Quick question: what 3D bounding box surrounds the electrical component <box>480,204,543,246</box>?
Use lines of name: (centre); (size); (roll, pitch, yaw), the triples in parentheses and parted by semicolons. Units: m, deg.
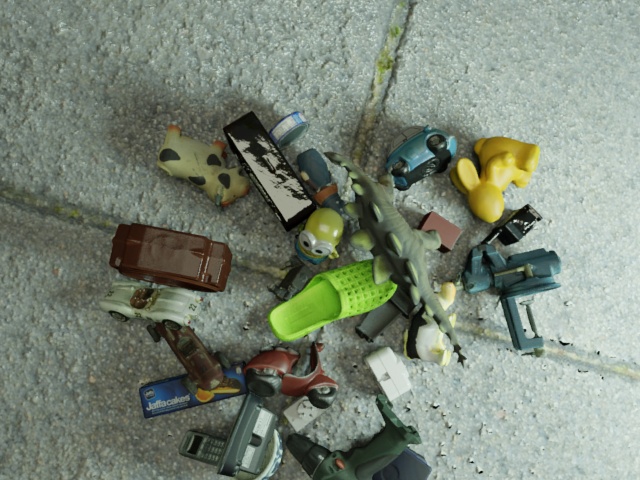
electrical component: (0.396, -0.018, 1.119); (0.119, 0.075, 0.048); (-42, 86, -13)

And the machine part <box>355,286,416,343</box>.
machine part: (0.132, 0.151, 1.095); (0.139, 0.039, 0.084); (-41, 91, -10)

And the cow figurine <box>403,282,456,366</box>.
cow figurine: (0.222, 0.163, 1.080); (0.098, 0.068, 0.167); (7, 85, 24)

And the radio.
radio: (-0.099, -0.130, 1.071); (0.073, 0.131, 0.229); (-32, 86, -7)

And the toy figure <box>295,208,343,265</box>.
toy figure: (-0.006, -0.005, 1.036); (0.082, 0.180, 0.089); (8, 78, -5)

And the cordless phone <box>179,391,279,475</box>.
cordless phone: (-0.181, 0.355, 1.004); (0.088, 0.184, 0.146); (43, 55, -37)

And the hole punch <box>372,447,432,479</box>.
hole punch: (0.142, 0.447, 1.029); (0.116, 0.092, 0.142); (31, 85, 4)

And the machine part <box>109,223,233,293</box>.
machine part: (-0.271, 0.040, 0.998); (0.201, 0.201, 0.087); (12, 78, -3)

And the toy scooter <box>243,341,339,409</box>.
toy scooter: (-0.049, 0.243, 1.034); (0.184, 0.075, 0.135); (13, 43, 1)

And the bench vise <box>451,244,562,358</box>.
bench vise: (0.386, 0.119, 1.077); (0.224, 0.129, 0.240); (-11, 77, -5)

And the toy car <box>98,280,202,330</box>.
toy car: (-0.323, 0.121, 1.026); (0.202, 0.056, 0.073); (6, 47, 15)

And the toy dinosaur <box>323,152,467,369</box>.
toy dinosaur: (0.146, 0.019, 1.015); (0.105, 0.198, 0.471); (-39, 86, 29)

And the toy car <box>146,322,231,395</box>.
toy car: (-0.254, 0.200, 1.020); (0.089, 0.053, 0.202); (-36, 62, -16)

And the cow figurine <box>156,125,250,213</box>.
cow figurine: (-0.234, -0.138, 1.087); (0.195, 0.085, 0.127); (21, 75, -3)

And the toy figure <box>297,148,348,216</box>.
toy figure: (0.006, -0.115, 1.115); (0.064, 0.058, 0.154); (-27, 90, -1)

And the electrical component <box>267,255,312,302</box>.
electrical component: (-0.061, 0.078, 1.071); (0.045, 0.078, 0.102); (42, 64, -12)

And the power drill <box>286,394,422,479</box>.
power drill: (0.069, 0.387, 0.998); (0.207, 0.086, 0.232); (-47, 63, -3)

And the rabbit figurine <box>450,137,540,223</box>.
rabbit figurine: (0.354, -0.125, 1.109); (0.162, 0.122, 0.173); (21, 82, 4)

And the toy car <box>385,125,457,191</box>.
toy car: (0.198, -0.181, 1.123); (0.162, 0.109, 0.103); (-30, 62, 4)

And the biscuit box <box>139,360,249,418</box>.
biscuit box: (-0.240, 0.287, 1.036); (0.203, 0.059, 0.062); (-13, 83, -6)
